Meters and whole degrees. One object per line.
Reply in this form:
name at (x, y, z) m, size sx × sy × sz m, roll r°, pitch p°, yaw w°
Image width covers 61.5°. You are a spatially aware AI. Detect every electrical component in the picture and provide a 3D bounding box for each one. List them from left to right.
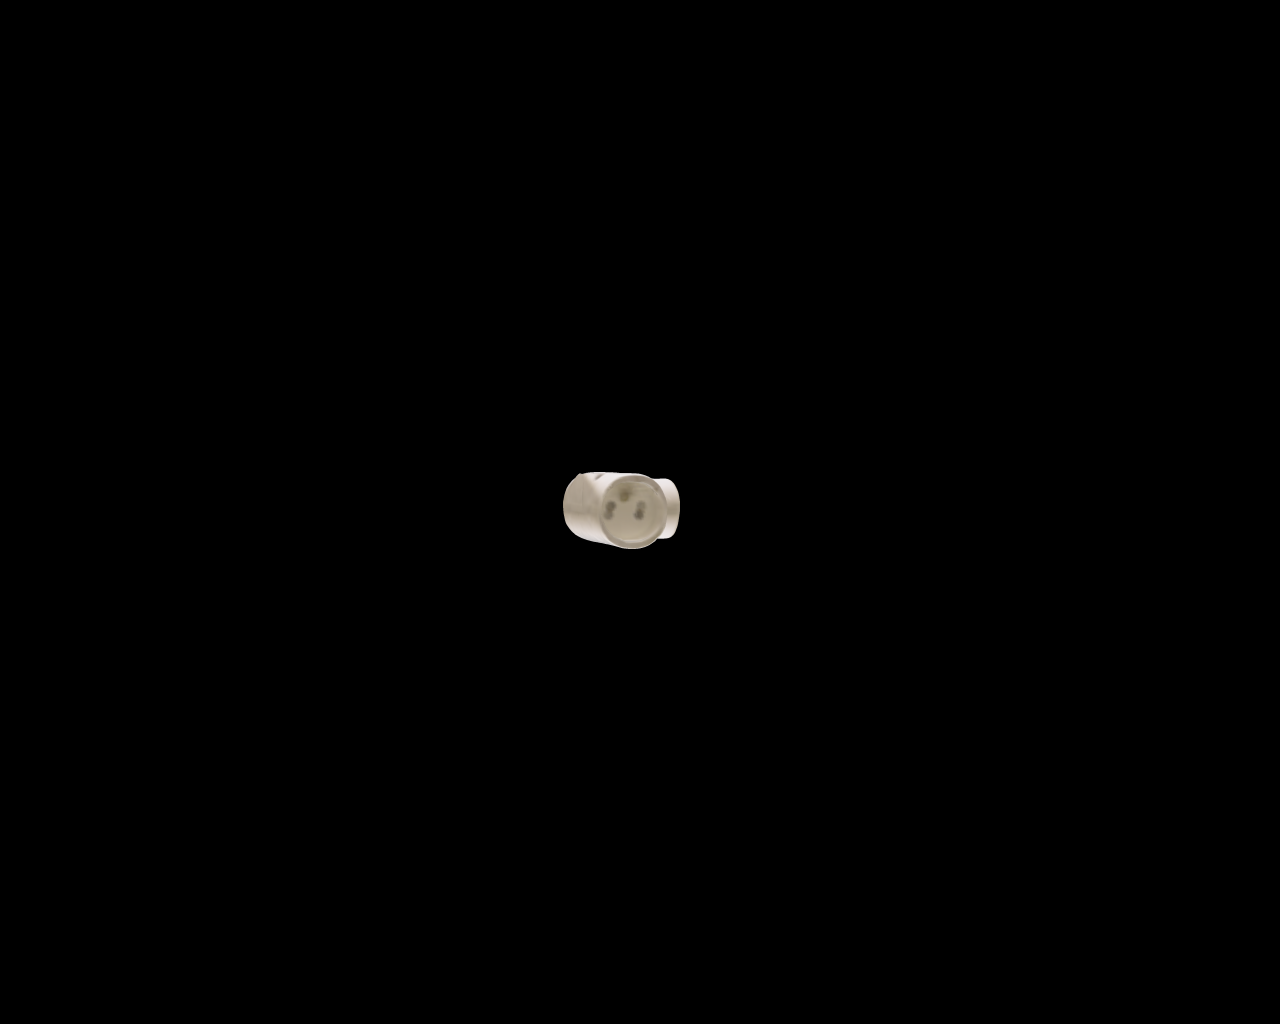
electrical component at (0.001, -0.003, 0.650) m, size 0.079 × 0.044 × 0.077 m, roll -1°, pitch 3°, yaw -19°
